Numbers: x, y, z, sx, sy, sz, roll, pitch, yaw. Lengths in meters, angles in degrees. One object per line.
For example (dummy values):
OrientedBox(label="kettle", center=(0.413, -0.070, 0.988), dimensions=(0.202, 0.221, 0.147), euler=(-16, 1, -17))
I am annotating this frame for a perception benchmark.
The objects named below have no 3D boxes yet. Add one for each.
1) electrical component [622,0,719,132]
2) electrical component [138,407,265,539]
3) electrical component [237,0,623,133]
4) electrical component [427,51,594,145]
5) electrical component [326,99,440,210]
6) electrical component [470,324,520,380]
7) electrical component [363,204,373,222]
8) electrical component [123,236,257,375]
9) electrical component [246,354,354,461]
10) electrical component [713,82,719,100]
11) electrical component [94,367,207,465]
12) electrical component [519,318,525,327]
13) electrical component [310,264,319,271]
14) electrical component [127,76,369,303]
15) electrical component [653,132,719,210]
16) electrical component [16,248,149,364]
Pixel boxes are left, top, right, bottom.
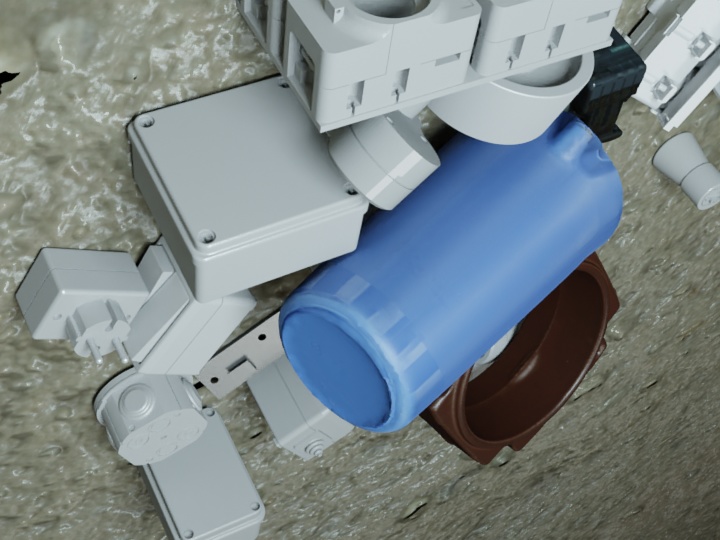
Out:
OrientedBox(label="electrical component", center=(0.243, -0.173, 0.781), dimensions=(0.063, 0.078, 0.121), euler=(24, 124, -22))
OrientedBox(label="electrical component", center=(-0.137, 0.183, 0.914), dimensions=(0.078, 0.113, 0.057), euler=(-19, 151, -22))
OrientedBox(label="electrical component", center=(0.040, -0.155, 0.583), dimensions=(0.186, 0.105, 0.060), euler=(-20, 148, -21))
OrientedBox(label="electrical component", center=(0.083, -0.127, 0.670), dimensions=(0.108, 0.108, 0.060), euler=(-13, 151, -30))
OrientedBox(label="electrical component", center=(0.017, -0.100, 0.619), dimensions=(0.074, 0.138, 0.052), euler=(-42, 123, 18))
OrientedBox(label="electrical component", center=(0.121, 0.092, 1.081), dimensions=(0.074, 0.052, 0.138), euler=(-6, 142, -37))
OrientedBox(label="electrical component", center=(-0.027, -0.035, 0.762), dimensions=(0.055, 0.048, 0.066), euler=(-25, 150, -27))
OrientedBox(label="electrical component", center=(-0.130, 0.029, 0.743), dimensions=(0.061, 0.061, 0.096), euler=(7, 132, -48))
OrientedBox(label="electrical component", center=(-0.047, 0.113, 0.910), dimensions=(0.061, 0.096, 0.061), euler=(-35, 150, 5))
OrientedBox(label="electrical component", center=(0.331, -0.192, 0.852), dimensions=(0.074, 0.052, 0.138), euler=(-26, 150, -11))
OrientedBox(label="electrical component", center=(-0.164, 0.111, 0.845), dimensions=(0.080, 0.051, 0.080), euler=(-23, 149, -15))
OrientedBox(label="electrical component", center=(0.212, 0.046, 1.071), dimensions=(0.096, 0.061, 0.062), euler=(-53, 148, 3))
OrientedBox(label="electrical component", center=(0.000, 0.000, 0.826), dimensions=(0.057, 0.058, 0.078), euler=(-32, 147, 3))
OrientedBox(label="electrical component", center=(-0.067, -0.050, 0.637), dimensions=(0.109, 0.108, 0.056), euler=(-20, 151, -21))
OrientedBox(label="electrical component", center=(0.302, -0.087, 0.970), dimensions=(0.044, 0.065, 0.044), euler=(-23, 149, -15))
OrientedBox(label="electrical component", center=(-0.172, 0.030, 0.690), dimensions=(0.066, 0.076, 0.047), euler=(3, 135, -46))
